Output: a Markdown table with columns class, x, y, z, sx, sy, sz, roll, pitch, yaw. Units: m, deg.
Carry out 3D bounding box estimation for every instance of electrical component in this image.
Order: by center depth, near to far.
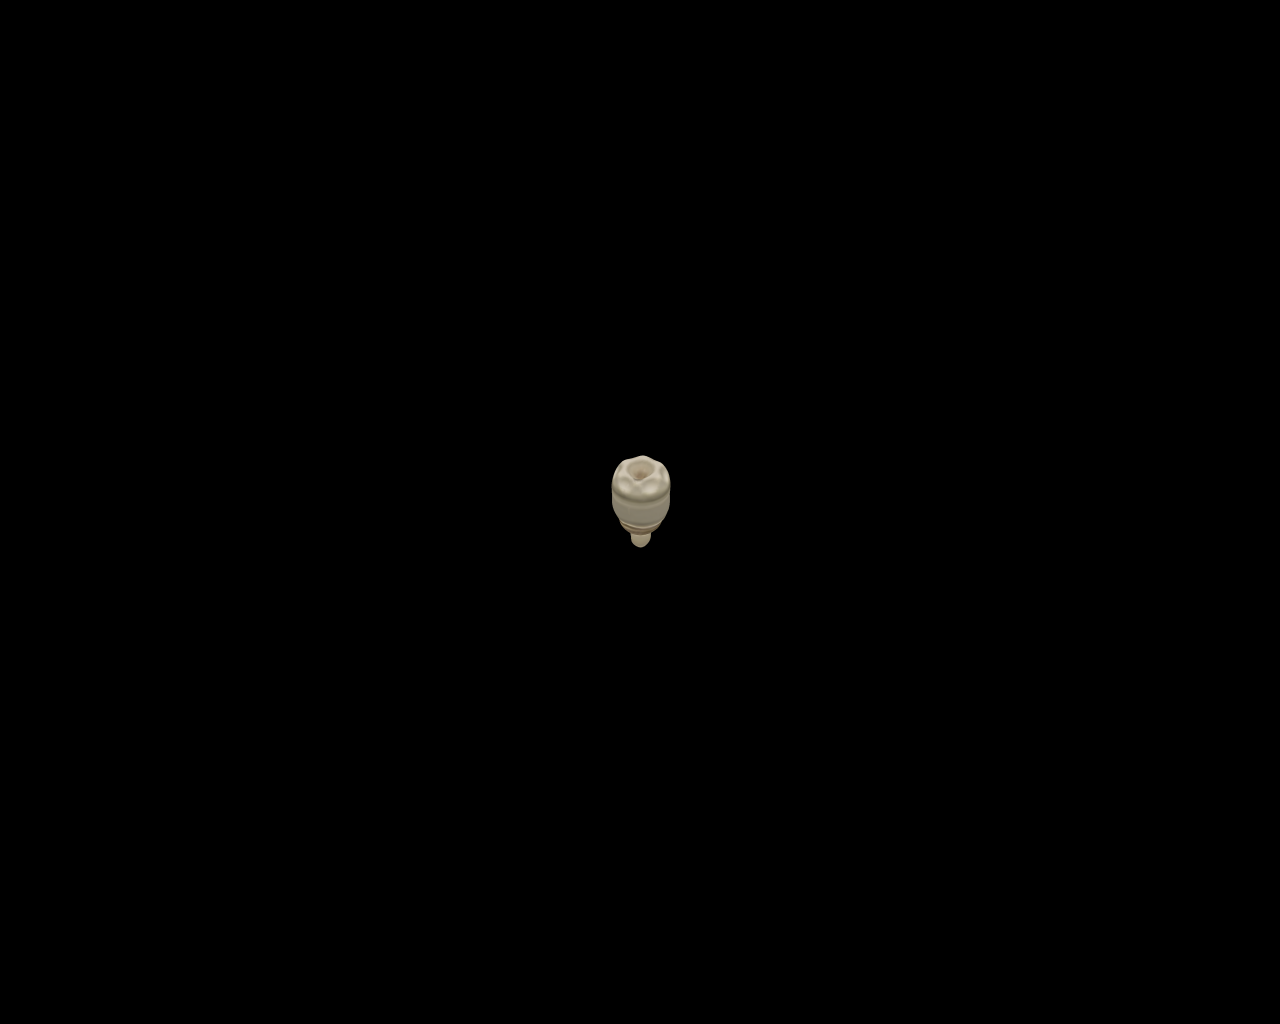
| class | x | y | z | sx | sy | sz | roll | pitch | yaw |
| --- | --- | --- | --- | --- | --- | --- | --- | --- | --- |
| electrical component | 0.001 | -0.003 | 0.650 | 0.035 | 0.061 | 0.035 | 0 | 39 | 0 |
